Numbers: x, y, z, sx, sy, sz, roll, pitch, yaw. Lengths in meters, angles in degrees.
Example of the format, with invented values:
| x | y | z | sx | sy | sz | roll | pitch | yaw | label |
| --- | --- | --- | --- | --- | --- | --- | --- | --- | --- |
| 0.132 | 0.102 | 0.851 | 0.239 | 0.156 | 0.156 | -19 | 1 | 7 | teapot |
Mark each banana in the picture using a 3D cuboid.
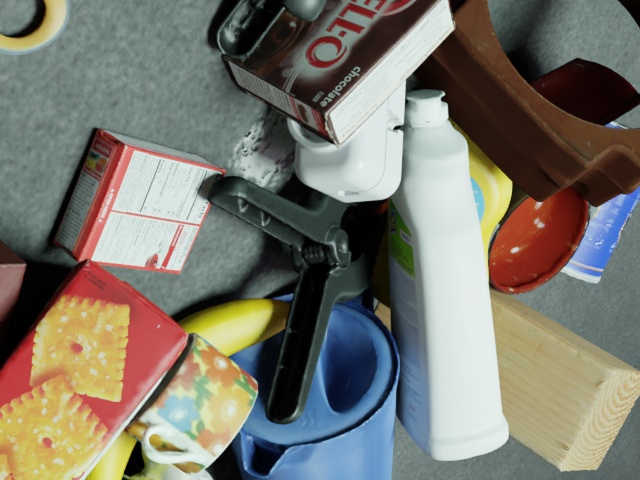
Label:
| x | y | z | sx | sy | sz | roll | pitch | yaw | label |
| --- | --- | --- | --- | --- | --- | --- | --- | --- | --- |
| -0.100 | 0.099 | 0.709 | 0.069 | 0.037 | 0.197 | 44 | 70 | -13 | banana |

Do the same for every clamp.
| x | y | z | sx | sy | sz | roll | pitch | yaw | label |
| --- | --- | --- | --- | --- | --- | --- | --- | --- | --- |
| 0.006 | -0.176 | 0.590 | 0.039 | 0.120 | 0.171 | 33 | 85 | -25 | clamp |
| -0.005 | 0.001 | 0.727 | 0.209 | 0.036 | 0.164 | -49 | 130 | -52 | clamp |

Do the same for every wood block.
| x | y | z | sx | sy | sz | roll | pitch | yaw | label |
| --- | --- | --- | --- | --- | --- | --- | --- | --- | --- |
| 0.151 | 0.097 | 0.889 | 0.090 | 0.206 | 0.091 | 16 | 103 | -55 | wood block |

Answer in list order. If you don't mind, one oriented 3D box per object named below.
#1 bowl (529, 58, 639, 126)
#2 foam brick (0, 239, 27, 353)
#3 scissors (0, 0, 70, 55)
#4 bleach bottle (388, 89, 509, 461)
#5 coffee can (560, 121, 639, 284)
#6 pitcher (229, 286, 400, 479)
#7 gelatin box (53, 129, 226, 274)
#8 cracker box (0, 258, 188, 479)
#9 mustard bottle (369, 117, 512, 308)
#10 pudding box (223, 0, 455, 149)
| x | y | z | sx | sy | sz | roll | pitch | yaw | label |
| --- | --- | --- | --- | --- | --- | --- | --- | --- | --- |
| 0.179 | -0.101 | 0.859 | 0.161 | 0.162 | 0.055 | -30 | 93 | -35 | bowl |
| -0.189 | 0.016 | 0.516 | 0.052 | 0.078 | 0.051 | 2 | 116 | -52 | foam brick |
| -0.188 | -0.103 | 0.477 | 0.201 | 0.016 | 0.096 | -36 | 140 | -29 | scissors |
| 0.083 | 0.021 | 0.751 | 0.068 | 0.103 | 0.251 | -11 | 112 | -15 | bleach bottle |
| 0.239 | -0.045 | 0.979 | 0.102 | 0.103 | 0.140 | 8 | 110 | -53 | coffee can |
| 0.001 | 0.157 | 0.831 | 0.149 | 0.145 | 0.243 | -20 | 138 | -13 | pitcher |
| -0.106 | -0.021 | 0.633 | 0.089 | 0.030 | 0.073 | 10 | 107 | -55 | gelatin box |
| -0.161 | 0.114 | 0.568 | 0.213 | 0.072 | 0.164 | -52 | -176 | -8 | cracker box |
| 0.095 | -0.031 | 0.815 | 0.058 | 0.096 | 0.192 | -30 | 137 | -51 | mustard bottle |
| 0.013 | -0.120 | 0.648 | 0.113 | 0.090 | 0.039 | -48 | 146 | -13 | pudding box |
